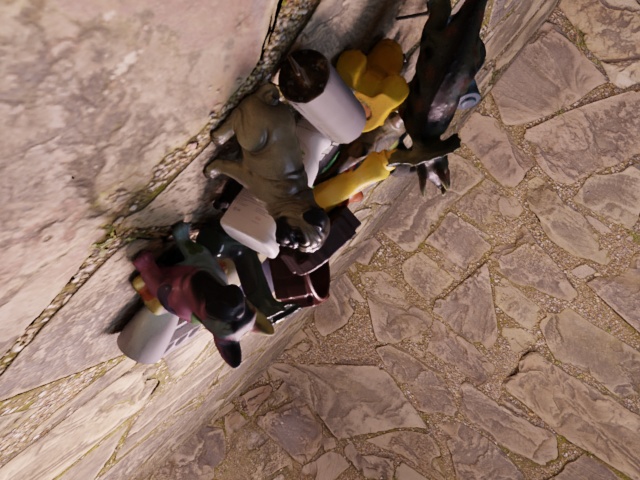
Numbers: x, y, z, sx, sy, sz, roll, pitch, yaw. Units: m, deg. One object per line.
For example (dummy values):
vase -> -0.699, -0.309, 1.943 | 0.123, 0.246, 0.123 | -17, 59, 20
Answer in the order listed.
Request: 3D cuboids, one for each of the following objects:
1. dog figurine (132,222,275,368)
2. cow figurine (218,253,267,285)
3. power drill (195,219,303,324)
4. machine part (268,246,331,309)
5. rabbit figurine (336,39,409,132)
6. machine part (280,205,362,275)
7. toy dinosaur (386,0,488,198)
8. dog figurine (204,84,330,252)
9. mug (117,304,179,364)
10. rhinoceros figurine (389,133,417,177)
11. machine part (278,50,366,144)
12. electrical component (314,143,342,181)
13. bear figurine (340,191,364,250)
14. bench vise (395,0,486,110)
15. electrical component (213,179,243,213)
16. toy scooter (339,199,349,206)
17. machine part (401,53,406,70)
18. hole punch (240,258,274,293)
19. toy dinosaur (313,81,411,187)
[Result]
dog figurine -> -0.173, 0.096, 0.801 | 0.108, 0.219, 0.191 | -38, 165, -33
cow figurine -> -0.169, 0.057, 1.063 | 0.195, 0.085, 0.127 | -42, 163, -44
power drill -> -0.108, 0.045, 0.942 | 0.086, 0.207, 0.232 | -25, 171, 22
machine part -> -0.043, 0.054, 1.248 | 0.087, 0.201, 0.201 | -11, 180, 15
rabbit figurine -> 0.096, -0.263, 0.916 | 0.162, 0.122, 0.173 | 99, 14, -59
machine part -> -0.002, -0.003, 1.074 | 0.179, 0.056, 0.179 | -36, -169, 8
toy dinosaur -> 0.196, -0.249, 0.866 | 0.404, 0.131, 0.192 | 98, -2, -46
dog figurine -> -0.043, -0.092, 0.728 | 0.121, 0.191, 0.172 | -42, 166, -37
mug -> -0.283, 0.142, 0.924 | 0.107, 0.081, 0.110 | -53, -166, 13
rhinoceros figurine -> 0.172, -0.207, 1.295 | 0.112, 0.190, 0.073 | -28, 126, 2
machine part -> 0.008, -0.200, 0.772 | 0.079, 0.079, 0.243 | -50, 157, 8
electrical component -> -0.016, -0.159, 0.977 | 0.134, 0.058, 0.115 | -52, 172, 15
bear figurine -> 0.057, -0.092, 1.373 | 0.196, 0.132, 0.120 | -47, -151, 13
bench vise -> 0.237, -0.369, 0.996 | 0.129, 0.223, 0.240 | -8, 160, 25
electrical component -> -0.136, -0.075, 0.874 | 0.063, 0.021, 0.094 | -54, 169, 25
toy scooter -> 0.020, -0.068, 1.222 | 0.184, 0.075, 0.135 | -72, -177, -79
machine part -> 0.117, -0.295, 1.015 | 0.039, 0.084, 0.139 | 30, 90, -51
hole punch -> -0.145, 0.081, 1.255 | 0.142, 0.092, 0.115 | -46, 167, 1
toy dinosaur -> 0.146, -0.261, 1.143 | 0.471, 0.105, 0.198 | -41, 169, -4
